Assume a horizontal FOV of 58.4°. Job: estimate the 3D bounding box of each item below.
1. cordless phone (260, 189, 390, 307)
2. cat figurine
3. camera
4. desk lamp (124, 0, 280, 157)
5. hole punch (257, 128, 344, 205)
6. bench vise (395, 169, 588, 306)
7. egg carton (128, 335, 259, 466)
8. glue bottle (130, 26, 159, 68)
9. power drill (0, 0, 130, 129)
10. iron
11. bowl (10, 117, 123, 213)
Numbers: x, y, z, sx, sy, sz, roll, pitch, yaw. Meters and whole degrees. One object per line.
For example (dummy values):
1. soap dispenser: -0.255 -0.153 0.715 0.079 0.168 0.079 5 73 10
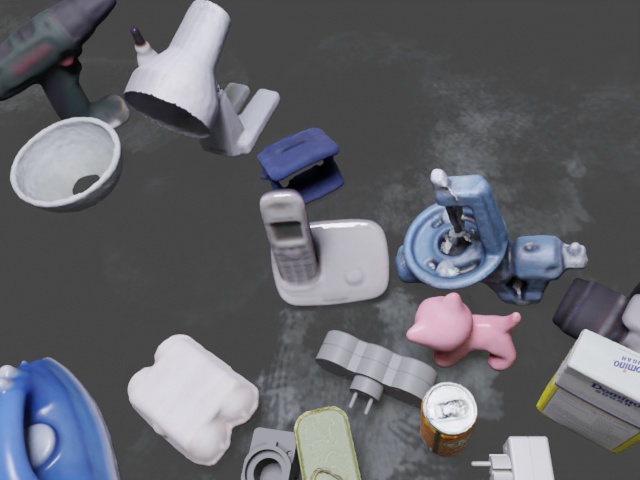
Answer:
1. cordless phone: 0.006 0.002 0.682 0.147 0.185 0.094 -8 59 4
2. cat figurine: 0.161 0.097 0.642 0.127 0.118 0.067 -2 59 8
3. camera: 0.343 0.082 0.632 0.136 0.101 0.143 30 68 23
4. desk lamp: -0.163 -0.214 0.821 0.117 0.214 0.203 16 63 18
5. hole punch: -0.033 -0.113 0.812 0.109 0.091 0.101 -27 59 -7
6. bench vise: 0.188 -0.013 0.643 0.207 0.220 0.121 -10 58 3
7. egg carton: -0.149 0.184 0.666 0.150 0.069 0.107 29 68 23
8. glue bottle: -0.252 -0.255 0.883 0.037 0.173 0.078 -20 58 -3
9. power drill: -0.382 -0.258 0.884 0.230 0.209 0.075 -32 60 -10
10. iron: -0.314 0.221 0.627 0.118 0.142 0.257 -25 59 -6
11. bowl: -0.368 -0.101 0.867 0.167 0.075 0.167 -4 59 7
